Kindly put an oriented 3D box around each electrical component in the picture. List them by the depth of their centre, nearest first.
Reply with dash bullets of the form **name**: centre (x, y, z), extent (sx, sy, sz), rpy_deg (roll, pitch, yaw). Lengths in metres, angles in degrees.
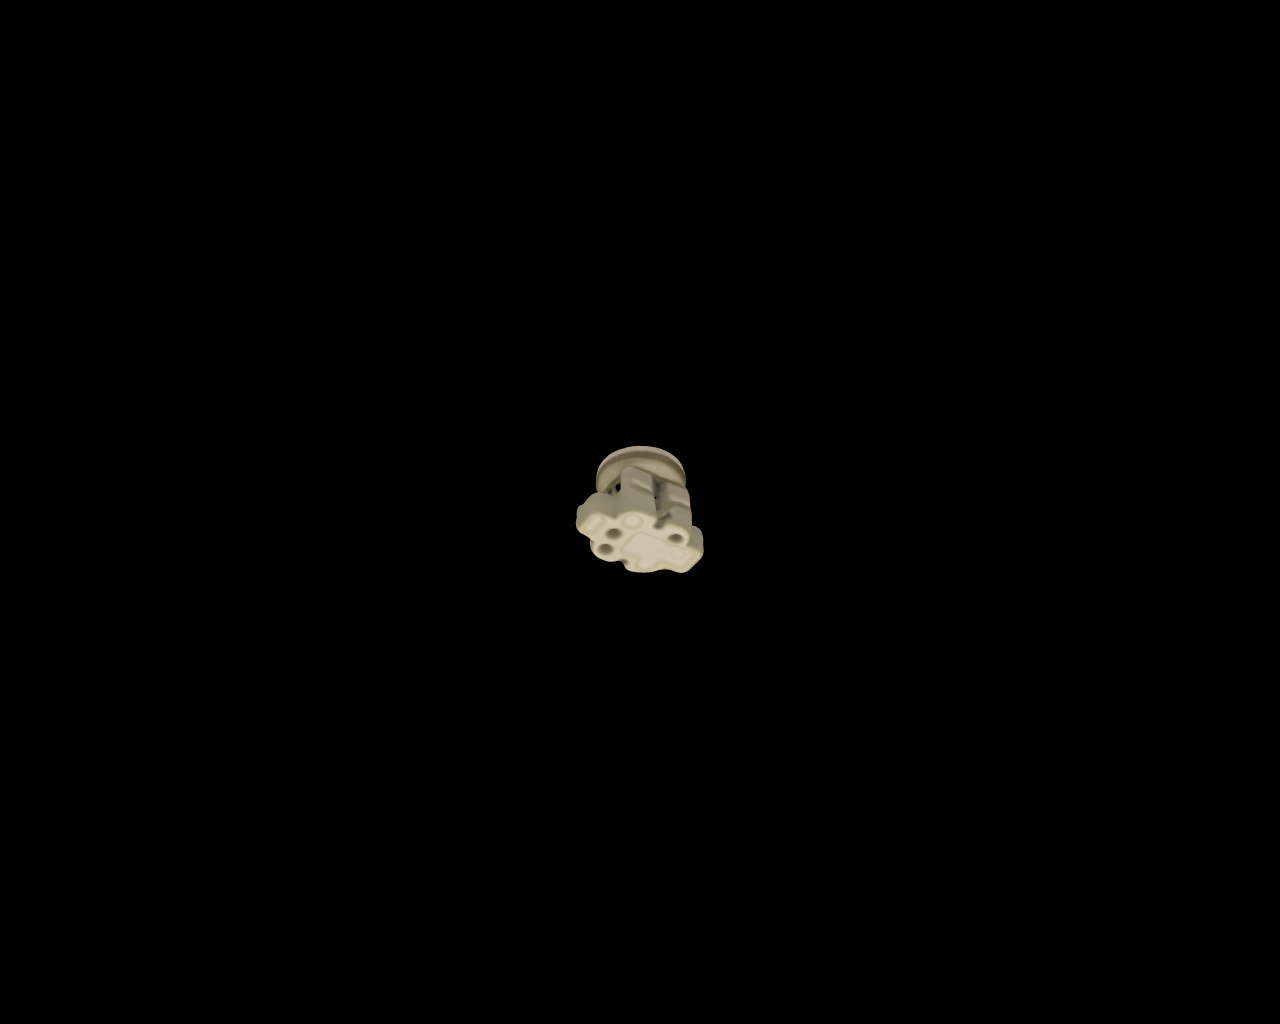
- **electrical component**: centre (0.001, -0.003, 0.650), extent (0.078, 0.057, 0.058), rpy_deg (21, -45, -24)
